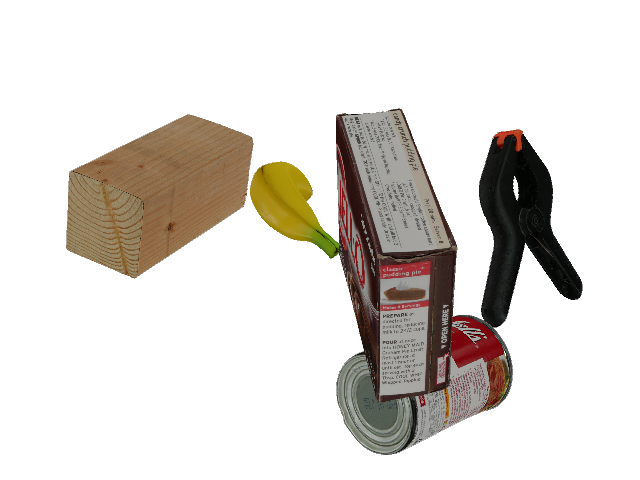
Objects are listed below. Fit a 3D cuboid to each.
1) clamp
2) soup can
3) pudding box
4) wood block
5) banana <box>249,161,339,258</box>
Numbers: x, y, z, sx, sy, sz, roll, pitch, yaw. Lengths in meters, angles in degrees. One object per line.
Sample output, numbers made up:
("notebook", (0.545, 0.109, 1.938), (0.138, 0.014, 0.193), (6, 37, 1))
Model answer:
("clamp", (0.172, -0.008, 0.943), (0.120, 0.171, 0.039), (-26, 11, -40))
("soup can", (0.068, 0.093, 0.697), (0.102, 0.068, 0.069), (-15, 10, -43))
("pudding box", (0.033, 0.005, 0.505), (0.039, 0.090, 0.113), (-9, 40, -6))
("wood block", (-0.164, -0.052, 1.117), (0.090, 0.091, 0.205), (21, 30, 20))
("banana", (-0.028, -0.033, 0.861), (0.037, 0.069, 0.198), (-41, 17, 7))
